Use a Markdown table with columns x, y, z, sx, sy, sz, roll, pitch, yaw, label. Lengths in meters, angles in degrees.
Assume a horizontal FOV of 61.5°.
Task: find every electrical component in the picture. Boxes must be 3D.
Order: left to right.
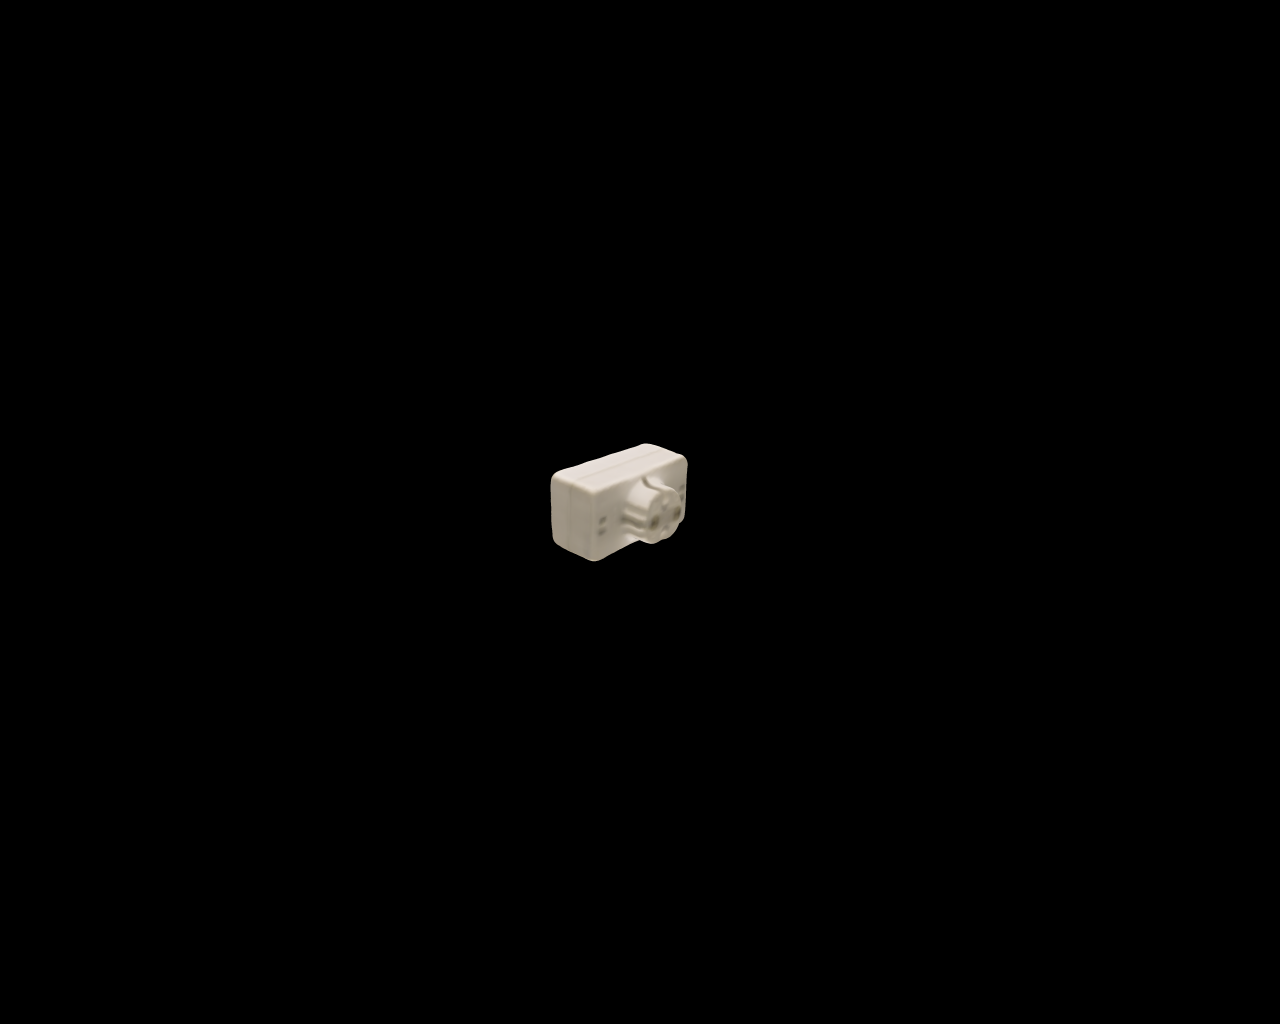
| x | y | z | sx | sy | sz | roll | pitch | yaw | label |
| --- | --- | --- | --- | --- | --- | --- | --- | --- | --- |
| 0.001 | -0.003 | 0.650 | 0.076 | 0.047 | 0.083 | 22 | 32 | 40 | electrical component |
